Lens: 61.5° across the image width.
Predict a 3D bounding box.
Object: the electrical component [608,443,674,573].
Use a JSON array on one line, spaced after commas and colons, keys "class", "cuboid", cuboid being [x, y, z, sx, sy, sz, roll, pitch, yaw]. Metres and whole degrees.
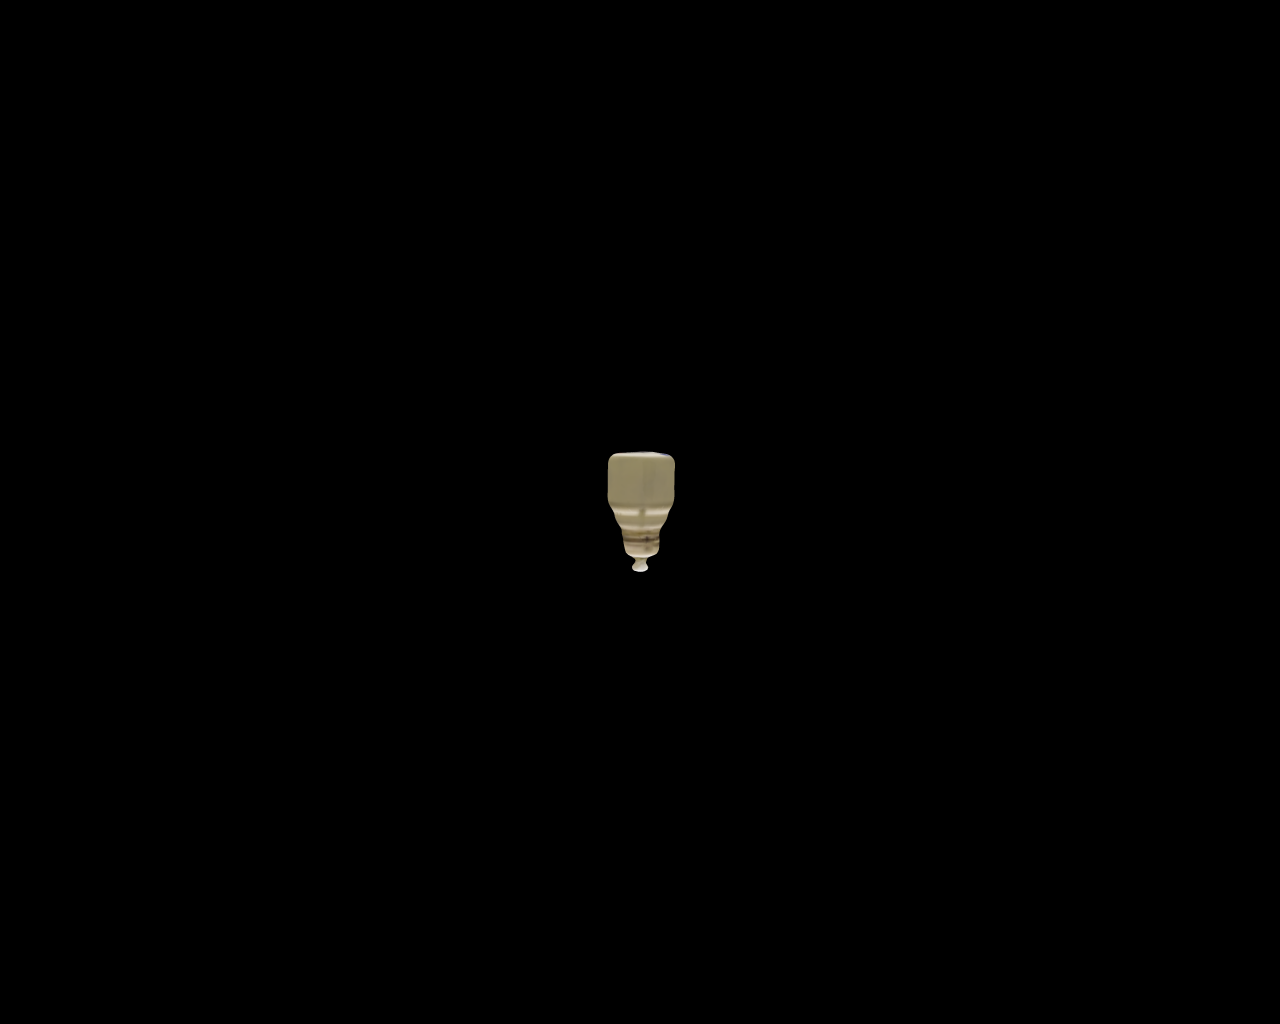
[{"class": "electrical component", "cuboid": [0.001, -0.003, 0.650, 0.040, 0.078, 0.040, 0, 5, 0]}]
